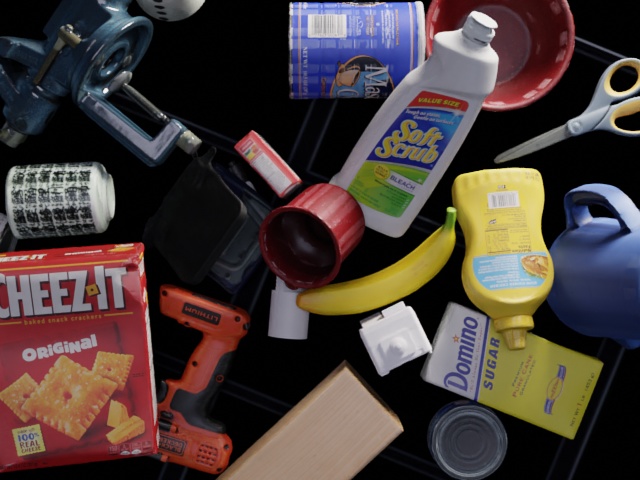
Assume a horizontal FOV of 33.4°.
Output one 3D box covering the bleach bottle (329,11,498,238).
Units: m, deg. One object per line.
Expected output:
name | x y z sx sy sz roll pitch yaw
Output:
bleach bottle | 0.101 -0.124 1.093 0.102 0.068 0.251 27 124 -2

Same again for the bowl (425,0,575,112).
bowl | 0.190 -0.217 1.159 0.162 0.055 0.162 0 90 0

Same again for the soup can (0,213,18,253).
soup can | -0.387 -0.008 1.158 0.102 0.068 0.068 18 90 0

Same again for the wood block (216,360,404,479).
wood block | -0.017 0.235 1.146 0.206 0.090 0.091 -43 90 1

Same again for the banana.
banana | 0.071 0.037 1.152 0.198 0.037 0.069 -31 112 1

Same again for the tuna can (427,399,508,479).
tuna can | 0.162 0.220 1.172 0.086 0.034 0.086 0 90 0

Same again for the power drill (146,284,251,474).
power drill | -0.165 0.147 1.164 0.184 0.057 0.188 18 93 -3

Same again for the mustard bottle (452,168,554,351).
mustard bottle | 0.198 0.022 1.138 0.096 0.058 0.191 -4 76 -3

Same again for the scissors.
scissors | 0.286 -0.145 1.179 0.201 0.016 0.096 -8 89 0

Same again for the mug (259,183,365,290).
mug | -0.007 0.001 1.111 0.093 0.081 0.117 27 125 13

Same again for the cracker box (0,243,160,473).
cracker box | -0.252 0.118 1.079 0.164 0.072 0.214 -4 100 -7

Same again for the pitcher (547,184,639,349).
pitcher | 0.318 0.031 1.065 0.149 0.243 0.145 23 87 -6

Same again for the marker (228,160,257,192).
marker | -0.068 -0.034 1.180 0.020 0.020 0.121 -30 90 0

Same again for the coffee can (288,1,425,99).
coffee can | 0.038 -0.202 1.137 0.140 0.103 0.103 0 90 0

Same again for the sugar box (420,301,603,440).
sugar box | 0.208 0.141 1.165 0.176 0.048 0.093 21 90 -1

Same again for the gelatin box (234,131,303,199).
gelatin box | -0.054 -0.079 1.144 0.030 0.089 0.073 -42 90 3
